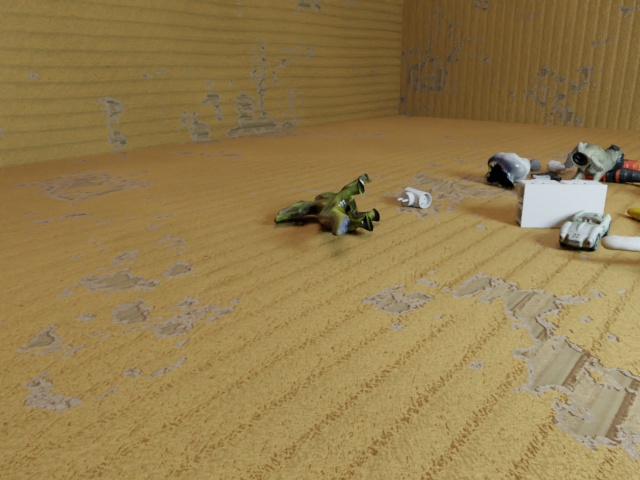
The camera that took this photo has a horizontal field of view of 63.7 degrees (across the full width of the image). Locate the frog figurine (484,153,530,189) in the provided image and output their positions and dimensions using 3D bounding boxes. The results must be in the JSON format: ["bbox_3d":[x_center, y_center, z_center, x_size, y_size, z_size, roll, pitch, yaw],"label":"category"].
[{"bbox_3d":[0.624,-0.236,1.672,0.161,0.122,0.137,-25,9,-30],"label":"frog figurine"}]

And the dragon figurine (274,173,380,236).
[{"bbox_3d":[0.004,-0.062,1.236,0.241,0.121,0.415,-12,11,23],"label":"dragon figurine"}]

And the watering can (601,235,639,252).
[{"bbox_3d":[0.721,0.020,0.922,0.226,0.102,0.350,-14,23,-39],"label":"watering can"}]
